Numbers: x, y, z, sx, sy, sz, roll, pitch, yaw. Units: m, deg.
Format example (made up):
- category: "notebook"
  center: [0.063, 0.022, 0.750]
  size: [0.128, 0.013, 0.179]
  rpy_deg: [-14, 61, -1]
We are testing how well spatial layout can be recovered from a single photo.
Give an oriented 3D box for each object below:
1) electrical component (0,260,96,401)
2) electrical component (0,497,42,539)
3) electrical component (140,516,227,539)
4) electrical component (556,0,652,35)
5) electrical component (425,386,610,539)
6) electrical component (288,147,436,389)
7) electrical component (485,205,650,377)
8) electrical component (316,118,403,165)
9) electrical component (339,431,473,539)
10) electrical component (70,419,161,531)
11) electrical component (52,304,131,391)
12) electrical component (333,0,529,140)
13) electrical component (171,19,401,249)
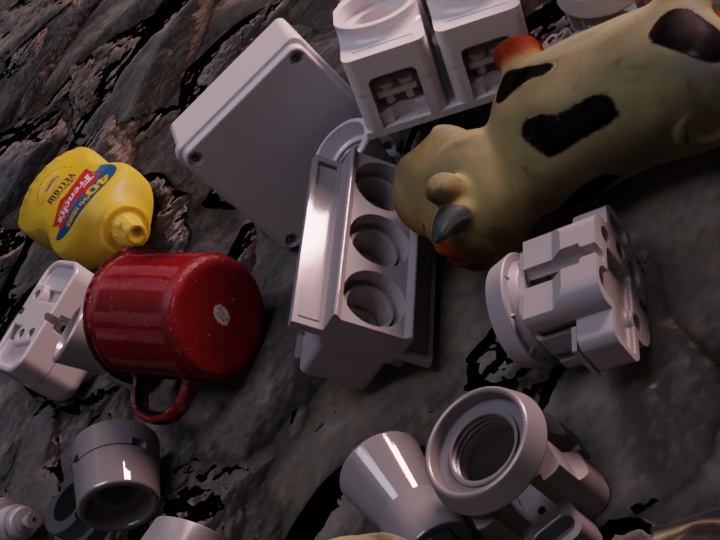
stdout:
- category: "electrical component"
  center: [-0.225, 0.048, 0.819]
  size: [0.054, 0.059, 0.095]
  rpy_deg: [5, 62, 50]
- category: "electrical component"
  center: [-0.246, 0.176, 0.737]
  size: [0.078, 0.040, 0.040]
  rpy_deg: [-19, 44, 37]
- category: "electrical component"
  center: [-0.090, 0.173, 0.563]
  size: [0.079, 0.044, 0.077]
  rpy_deg: [-11, 50, 42]
- category: "electrical component"
  center: [0.141, -0.147, 0.589]
  size: [0.078, 0.057, 0.058]
  rpy_deg: [-36, 45, 6]
- category: "electrical component"
  center: [0.065, 0.086, 0.462]
  size: [0.058, 0.057, 0.078]
  rpy_deg: [-41, 35, 12]
- category: "electrical component"
  center: [0.000, 0.000, 0.604]
  size: [0.063, 0.079, 0.121]
  rpy_deg: [123, 159, -47]
- category: "electrical component"
  center: [0.095, 0.014, 0.498]
  size: [0.057, 0.058, 0.078]
  rpy_deg: [-21, 43, 31]
- category: "electrical component"
  center: [0.005, -0.061, 0.669]
  size: [0.045, 0.055, 0.045]
  rpy_deg: [-29, 39, 27]
- category: "electrical component"
  center: [0.023, 0.111, 0.500]
  size: [0.044, 0.044, 0.065]
  rpy_deg: [-47, 39, 4]
- category: "electrical component"
  center: [-0.150, 0.128, 0.666]
  size: [0.055, 0.055, 0.047]
  rpy_deg: [-37, 40, 17]
- category: "electrical component"
  center: [-0.174, 0.058, 0.748]
  size: [0.044, 0.065, 0.044]
  rpy_deg: [-51, 21, 28]
- category: "electrical component"
  center: [0.042, -0.168, 0.678]
  size: [0.105, 0.060, 0.186]
  rpy_deg: [-16, 35, 9]
- category: "electrical component"
  center: [-0.050, -0.088, 0.711]
  size: [0.109, 0.109, 0.056]
  rpy_deg: [-43, 32, 9]
